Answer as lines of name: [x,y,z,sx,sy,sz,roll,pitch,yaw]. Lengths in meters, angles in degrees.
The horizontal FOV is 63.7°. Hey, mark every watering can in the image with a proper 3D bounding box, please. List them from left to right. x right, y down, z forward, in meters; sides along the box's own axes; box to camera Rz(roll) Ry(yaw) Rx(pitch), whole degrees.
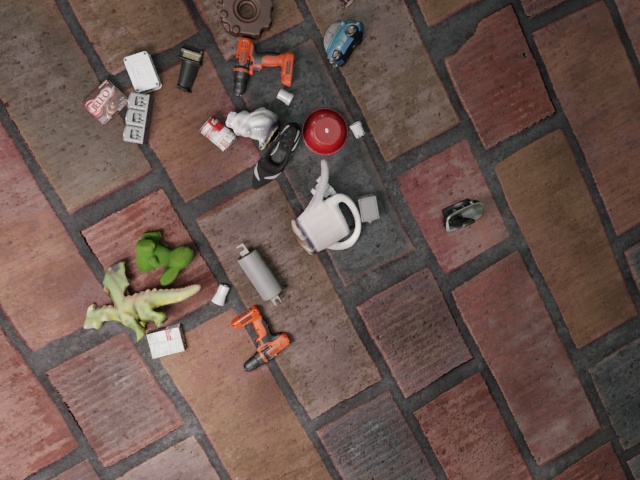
watering can: [0.005,-0.084,1.676,0.225,0.106,0.341,-32,125,-3]

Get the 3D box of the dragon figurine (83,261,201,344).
dragon figurine: [-0.582,0.176,1.613,0.407,0.124,0.242,-38,98,15]

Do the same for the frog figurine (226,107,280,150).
frog figurine: [-0.212,-0.376,1.640,0.159,0.120,0.140,35,58,-2]
